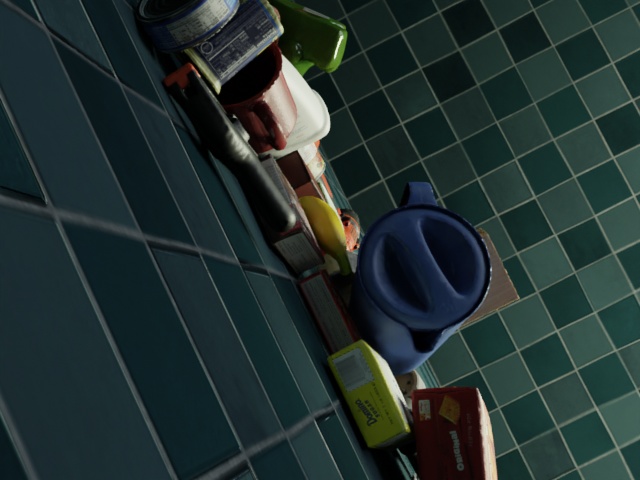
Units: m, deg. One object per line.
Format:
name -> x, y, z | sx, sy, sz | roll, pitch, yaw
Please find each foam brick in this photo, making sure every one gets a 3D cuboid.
foam brick -> -0.029, -0.059, 1.272 | 0.053, 0.051, 0.078 | 65, 4, 34

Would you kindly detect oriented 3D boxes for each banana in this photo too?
banana -> -0.008, -0.015, 1.178 | 0.198, 0.037, 0.069 | -135, -140, -70

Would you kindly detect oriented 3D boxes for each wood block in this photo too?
wood block -> 0.129, 0.073, 1.321 | 0.091, 0.206, 0.090 | 63, 5, -3

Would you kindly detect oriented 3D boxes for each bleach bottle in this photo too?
bleach bottle -> -0.068, -0.170, 1.138 | 0.250, 0.102, 0.068 | 52, 17, -67

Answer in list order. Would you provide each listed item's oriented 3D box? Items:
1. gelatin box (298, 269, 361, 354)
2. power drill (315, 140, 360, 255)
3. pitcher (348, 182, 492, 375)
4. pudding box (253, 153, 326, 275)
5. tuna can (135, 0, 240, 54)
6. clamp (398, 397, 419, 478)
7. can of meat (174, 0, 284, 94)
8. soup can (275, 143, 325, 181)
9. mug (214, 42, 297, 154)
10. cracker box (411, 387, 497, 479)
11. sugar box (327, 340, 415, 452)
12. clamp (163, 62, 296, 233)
gelatin box -> 0.012, 0.075, 1.098 | 0.089, 0.030, 0.073 | 63, 5, 2
power drill -> 0.004, -0.068, 1.465 | 0.184, 0.057, 0.187 | -68, 136, -73
pitcher -> 0.093, 0.056, 1.152 | 0.145, 0.149, 0.243 | 44, -19, 11
pudding box -> -0.036, -0.023, 1.065 | 0.090, 0.039, 0.113 | 65, 5, 20
tuna can -> -0.113, -0.199, 0.904 | 0.033, 0.086, 0.086 | 57, 8, -37
clamp -> 0.094, 0.208, 1.227 | 0.210, 0.036, 0.164 | 58, 7, -44
can of meat -> -0.090, -0.188, 0.954 | 0.057, 0.084, 0.102 | 52, -5, -36
soup can -> -0.045, -0.119, 1.328 | 0.102, 0.068, 0.068 | 59, 6, -31
mug -> -0.064, -0.129, 1.018 | 0.117, 0.093, 0.081 | 50, -9, 36
cracker box -> 0.140, 0.237, 1.070 | 0.213, 0.072, 0.164 | 50, 35, -75
sugar box -> 0.055, 0.156, 1.041 | 0.176, 0.048, 0.093 | 61, 4, -74
clamp -> -0.083, -0.091, 0.933 | 0.171, 0.039, 0.120 | 58, -6, -34
